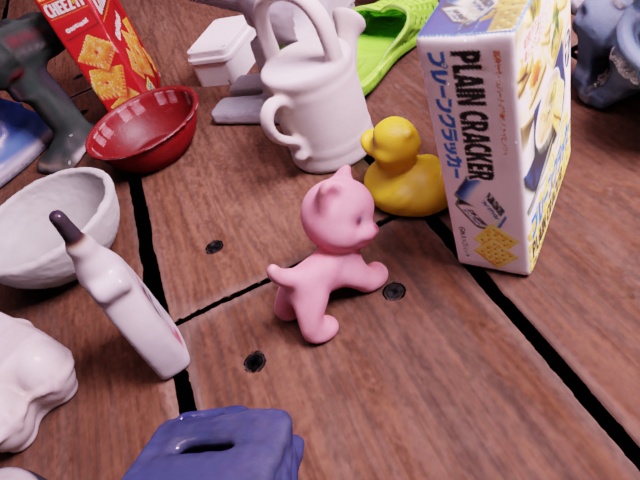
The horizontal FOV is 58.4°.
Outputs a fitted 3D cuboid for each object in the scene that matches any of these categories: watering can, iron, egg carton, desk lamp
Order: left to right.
[{"bbox_3d":[-0.523,-0.145,0.834,0.118,0.142,0.259,21,57,38],"label":"iron"},{"bbox_3d":[-0.291,0.122,0.514,0.149,0.070,0.107,13,53,33],"label":"egg carton"},{"bbox_3d":[-0.072,-0.254,0.699,0.202,0.214,0.118,4,48,26],"label":"desk lamp"},{"bbox_3d":[-0.009,-0.181,0.611,0.100,0.194,0.173,-3,46,21],"label":"watering can"}]

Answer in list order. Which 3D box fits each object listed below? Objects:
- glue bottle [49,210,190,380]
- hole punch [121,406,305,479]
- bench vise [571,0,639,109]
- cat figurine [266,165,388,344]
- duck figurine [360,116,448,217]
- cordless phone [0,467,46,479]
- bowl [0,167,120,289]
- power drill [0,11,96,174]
[{"bbox_3d":[-0.165,0.041,0.466,0.037,0.173,0.077,-35,43,-14],"label":"glue bottle"},{"bbox_3d":[-0.072,0.153,0.373,0.108,0.091,0.101,-10,44,14],"label":"hole punch"},{"bbox_3d":[0.281,-0.195,0.483,0.122,0.220,0.206,-41,45,-19],"label":"bench vise"},{"bbox_3d":[0.004,0.002,0.475,0.067,0.118,0.128,25,60,39],"label":"cat figurine"},{"bbox_3d":[0.081,-0.076,0.546,0.104,0.086,0.078,25,60,40],"label":"duck figurine"},{"bbox_3d":[-0.243,0.190,0.337,0.148,0.185,0.093,-37,44,-15],"label":"cordless phone"},{"bbox_3d":[-0.289,-0.002,0.637,0.167,0.075,0.167,-12,43,12],"label":"bowl"},{"bbox_3d":[-0.403,-0.199,0.788,0.075,0.209,0.230,3,48,26],"label":"power drill"}]
